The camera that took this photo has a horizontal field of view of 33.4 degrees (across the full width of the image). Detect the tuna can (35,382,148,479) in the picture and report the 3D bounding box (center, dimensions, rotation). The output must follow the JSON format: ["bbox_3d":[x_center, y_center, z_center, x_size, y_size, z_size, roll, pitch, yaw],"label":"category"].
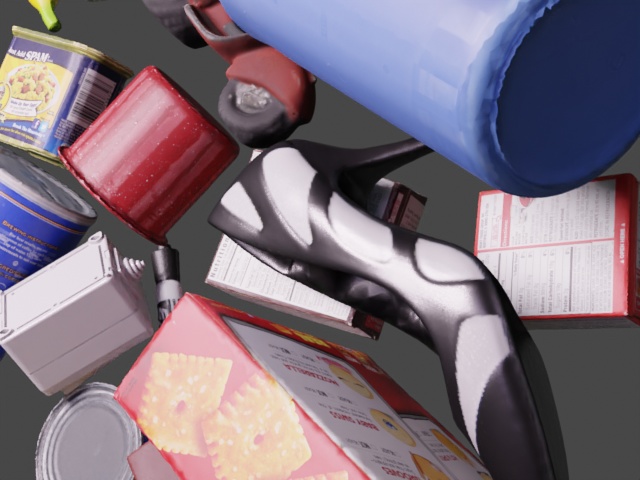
[{"bbox_3d":[-0.135,0.134,0.666,0.086,0.033,0.086,-12,67,28],"label":"tuna can"}]

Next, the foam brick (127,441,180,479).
[{"bbox_3d":[-0.059,0.127,0.611,0.078,0.051,0.053,-38,58,15],"label":"foam brick"}]

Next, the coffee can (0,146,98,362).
[{"bbox_3d":[-0.234,0.014,0.730,0.103,0.102,0.140,36,94,36],"label":"coffee can"}]

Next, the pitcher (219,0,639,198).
[{"bbox_3d":[0.047,-0.126,0.510,0.145,0.149,0.243,-61,39,14],"label":"pitcher"}]

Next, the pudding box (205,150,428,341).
[{"bbox_3d":[-0.004,0.001,0.631,0.114,0.039,0.090,14,82,36],"label":"pudding box"}]

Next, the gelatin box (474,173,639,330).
[{"bbox_3d":[0.123,0.009,0.550,0.089,0.030,0.073,-6,70,37],"label":"gelatin box"}]

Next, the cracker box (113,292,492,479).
[{"bbox_3d":[0.028,0.125,0.487,0.214,0.164,0.072,42,99,36],"label":"cracker box"}]

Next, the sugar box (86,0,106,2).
[{"bbox_3d":[-0.148,-0.273,0.792,0.093,0.048,0.176,-10,82,19],"label":"sugar box"}]

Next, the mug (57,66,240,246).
[{"bbox_3d":[-0.108,-0.060,0.697,0.081,0.093,0.117,-46,19,4],"label":"mug"}]

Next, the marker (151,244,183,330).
[{"bbox_3d":[-0.093,0.058,0.677,0.020,0.020,0.121,-23,62,23],"label":"marker"}]

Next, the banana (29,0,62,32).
[{"bbox_3d":[-0.185,-0.259,0.845,0.070,0.037,0.198,26,89,17],"label":"banana"}]

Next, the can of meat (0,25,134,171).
[{"bbox_3d":[-0.196,-0.101,0.778,0.102,0.057,0.084,20,86,36],"label":"can of meat"}]
